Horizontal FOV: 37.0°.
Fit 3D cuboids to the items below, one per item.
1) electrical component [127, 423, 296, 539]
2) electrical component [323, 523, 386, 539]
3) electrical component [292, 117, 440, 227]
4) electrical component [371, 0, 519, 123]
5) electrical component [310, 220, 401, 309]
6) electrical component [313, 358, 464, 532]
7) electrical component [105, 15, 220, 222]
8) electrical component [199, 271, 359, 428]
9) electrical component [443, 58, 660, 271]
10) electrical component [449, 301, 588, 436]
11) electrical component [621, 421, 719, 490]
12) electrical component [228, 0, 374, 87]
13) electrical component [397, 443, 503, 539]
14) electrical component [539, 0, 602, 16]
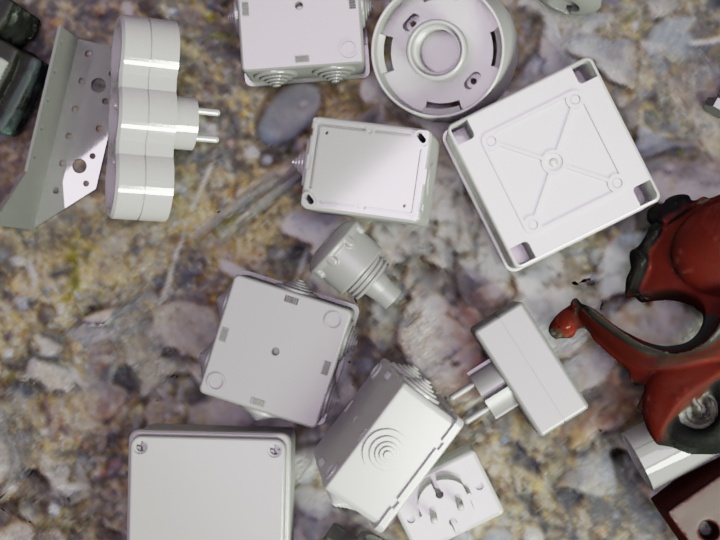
[{"bbox_3d":[-0.100,0.161,0.732,0.109,0.056,0.108,1,89,3],"label":"electrical component"},{"bbox_3d":[0.008,0.216,0.730,0.089,0.050,0.055,33,91,3],"label":"electrical component"},{"bbox_3d":[0.002,-0.066,0.732,0.096,0.061,0.061,8,91,11],"label":"electrical component"},{"bbox_3d":[0.057,-0.151,0.738,0.099,0.064,0.099,2,100,12],"label":"electrical component"},{"bbox_3d":[0.000,0.000,0.737,0.062,0.048,0.048,42,91,-5],"label":"electrical component"},{"bbox_3d":[0.015,0.111,0.708,0.048,0.100,0.099,37,91,-10],"label":"electrical component"},{"bbox_3d":[-0.133,-0.102,0.740,0.074,0.052,0.138,3,89,-21],"label":"electrical component"},{"bbox_3d":[-0.055,0.054,0.735,0.100,0.048,0.099,17,90,2],"label":"electrical component"},{"bbox_3d":[0.127,-0.070,0.725,0.109,0.056,0.108,-26,88,2],"label":"electrical component"},{"bbox_3d":[0.098,0.075,0.729,0.076,0.047,0.083,-32,88,2],"label":"electrical component"},{"bbox_3d":[0.223,0.111,0.725,0.081,0.043,0.043,-27,88,2],"label":"electrical component"},{"bbox_3d":[-0.040,-0.176,0.739,0.100,0.048,0.099,-4,90,1],"label":"electrical component"},{"bbox_3d":[0.057,0.154,0.715,0.066,0.077,0.047,-26,88,2],"label":"electrical component"},{"bbox_3d":[0.148,-0.208,0.733,0.048,0.048,0.062,19,84,3],"label":"electrical component"}]
